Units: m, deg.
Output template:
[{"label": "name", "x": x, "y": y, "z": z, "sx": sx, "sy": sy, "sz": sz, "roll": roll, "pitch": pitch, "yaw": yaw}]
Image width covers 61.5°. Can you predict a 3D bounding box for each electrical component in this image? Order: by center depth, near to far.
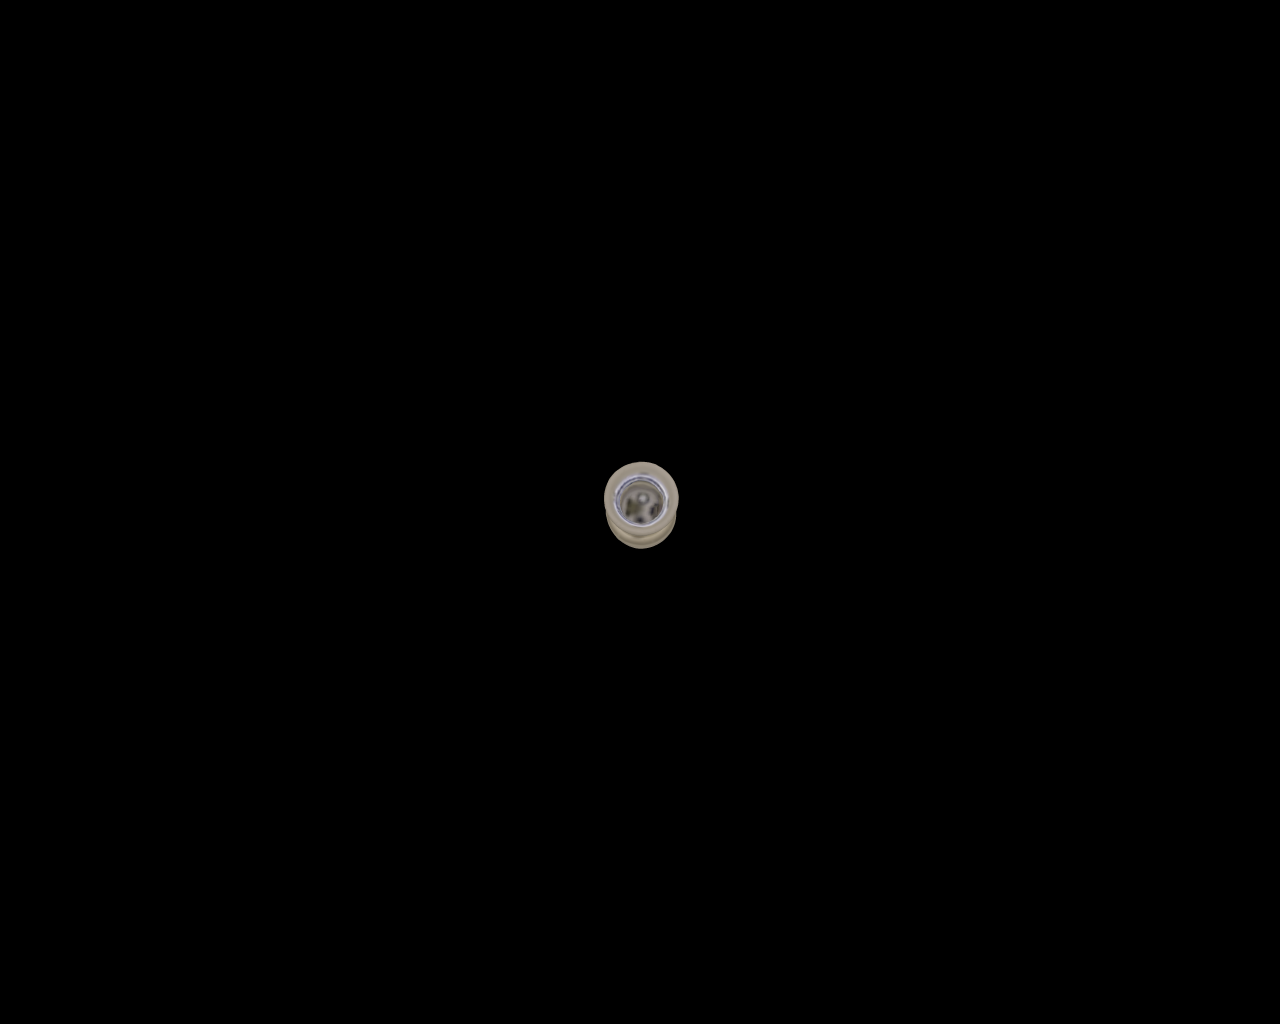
[{"label": "electrical component", "x": 0.001, "y": -0.003, "z": 0.650, "sx": 0.045, "sy": 0.045, "sz": 0.055, "roll": 0, "pitch": -13, "yaw": 0}]
